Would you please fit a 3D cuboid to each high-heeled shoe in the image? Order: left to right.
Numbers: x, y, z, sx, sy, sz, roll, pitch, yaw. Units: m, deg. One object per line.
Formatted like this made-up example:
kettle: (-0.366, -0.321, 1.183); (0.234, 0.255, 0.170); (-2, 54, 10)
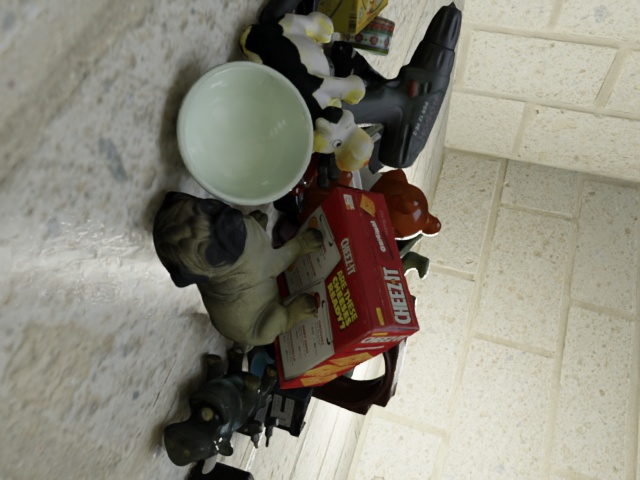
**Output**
high-heeled shoe: (0.097, -0.238, 0.864); (0.248, 0.145, 0.086); (36, 67, -76)

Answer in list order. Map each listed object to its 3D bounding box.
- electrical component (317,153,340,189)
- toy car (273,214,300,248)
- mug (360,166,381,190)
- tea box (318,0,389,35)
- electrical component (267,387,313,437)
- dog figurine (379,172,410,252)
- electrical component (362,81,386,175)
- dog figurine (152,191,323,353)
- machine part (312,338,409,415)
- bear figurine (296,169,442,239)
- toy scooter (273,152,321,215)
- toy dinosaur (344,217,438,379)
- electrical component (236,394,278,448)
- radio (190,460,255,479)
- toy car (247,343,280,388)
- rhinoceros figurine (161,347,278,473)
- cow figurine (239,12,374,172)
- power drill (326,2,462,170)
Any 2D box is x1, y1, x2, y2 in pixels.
electrical component: (0.011, -0.114, 0.669); (0.063, 0.021, 0.094); (154, -62, -67)
toy car: (-0.014, 0.044, 0.813); (0.202, 0.053, 0.089); (55, 46, -35)
mug: (0.079, -0.094, 1.037); (0.080, 0.110, 0.107); (77, -14, -48)
tea box: (0.045, -0.348, 0.723); (0.170, 0.068, 0.098); (-56, 154, -51)
electrical component: (-0.051, 0.259, 0.899); (0.048, 0.075, 0.119); (-36, 142, -69)
dog figurine: (0.095, -0.053, 1.120); (0.108, 0.192, 0.219); (113, -35, -73)
electrical component: (0.097, -0.184, 0.851); (0.134, 0.115, 0.058); (48, 11, -50)
dog figurine: (-0.097, 0.043, 0.523); (0.190, 0.121, 0.172); (-1, 97, -62)
machine part: (0.044, 0.190, 0.939); (0.087, 0.202, 0.200); (-39, 141, -61)
bear figurine: (0.061, -0.064, 0.720); (0.120, 0.196, 0.132); (28, 63, -48)
toy scooter: (-0.037, -0.110, 0.621); (0.183, 0.075, 0.135); (44, 60, -77)
toy dinosaur: (0.086, 0.110, 1.013); (0.131, 0.192, 0.404); (-52, 156, -63)
electrical component: (-0.092, 0.270, 0.812); (0.102, 0.045, 0.078); (64, 43, -68)
radio: (-0.133, 0.390, 0.711); (0.229, 0.073, 0.131); (85, 23, -50)
toy car: (-0.036, 0.136, 0.771); (0.109, 0.162, 0.103); (96, -28, -48)
rhinoceros figurine: (-0.115, 0.194, 0.624); (0.112, 0.073, 0.190); (-68, 168, 8)
cow figurine: (-0.012, -0.141, 0.526); (0.098, 0.167, 0.068); (-14, 163, -37)
power drill: (0.082, -0.212, 0.734); (0.207, 0.086, 0.231); (-6, 120, -29)
